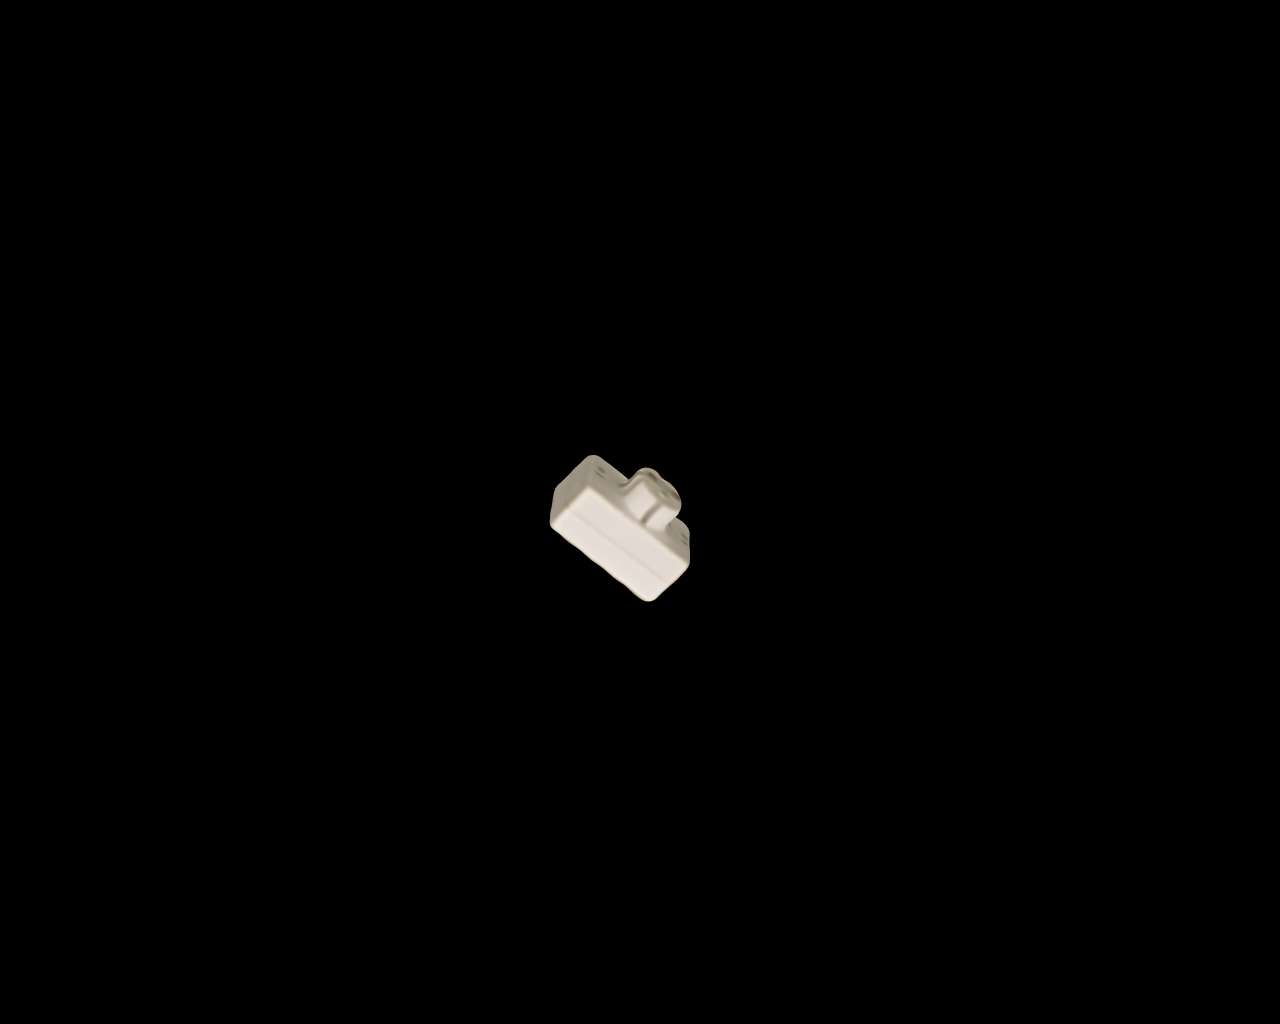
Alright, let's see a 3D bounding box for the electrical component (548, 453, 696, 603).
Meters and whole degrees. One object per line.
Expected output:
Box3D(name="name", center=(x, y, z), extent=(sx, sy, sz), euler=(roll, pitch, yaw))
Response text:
Box3D(name="electrical component", center=(0.001, -0.003, 0.650), extent=(0.083, 0.075, 0.047), euler=(38, 22, -18))
